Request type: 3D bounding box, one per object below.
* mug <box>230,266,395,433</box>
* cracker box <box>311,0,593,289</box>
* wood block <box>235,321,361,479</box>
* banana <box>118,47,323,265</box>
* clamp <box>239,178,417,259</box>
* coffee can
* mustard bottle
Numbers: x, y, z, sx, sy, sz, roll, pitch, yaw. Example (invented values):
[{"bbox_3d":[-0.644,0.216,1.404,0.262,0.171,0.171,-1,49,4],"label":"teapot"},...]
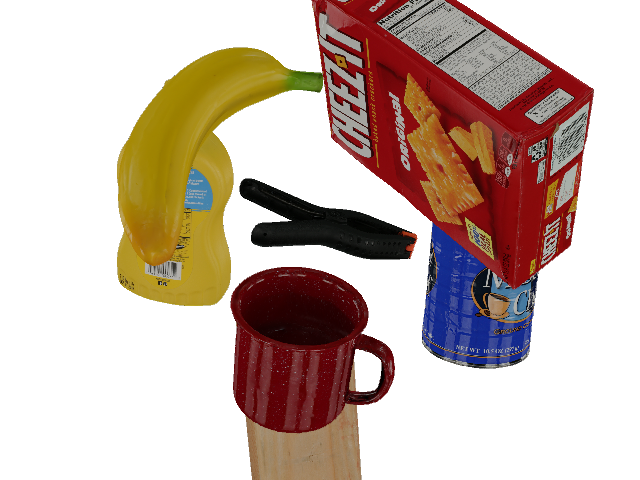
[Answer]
[{"bbox_3d":[-0.006,0.080,0.732,0.117,0.081,0.093,13,33,10],"label":"mug"},{"bbox_3d":[0.089,-0.088,0.776,0.072,0.164,0.214,-36,57,-19],"label":"cracker box"},{"bbox_3d":[-0.018,0.161,0.933,0.090,0.206,0.091,-7,20,-9],"label":"wood block"},{"bbox_3d":[-0.067,-0.061,0.593,0.070,0.037,0.197,19,44,17],"label":"banana"},{"bbox_3d":[0.008,-0.011,1.196,0.210,0.036,0.164,15,20,-7],"label":"clamp"},{"bbox_3d":[0.150,0.033,0.989,0.103,0.140,0.103,2,20,-1],"label":"coffee can"},{"bbox_3d":[-0.121,-0.041,0.886,0.096,0.192,0.058,12,30,12],"label":"mustard bottle"}]
